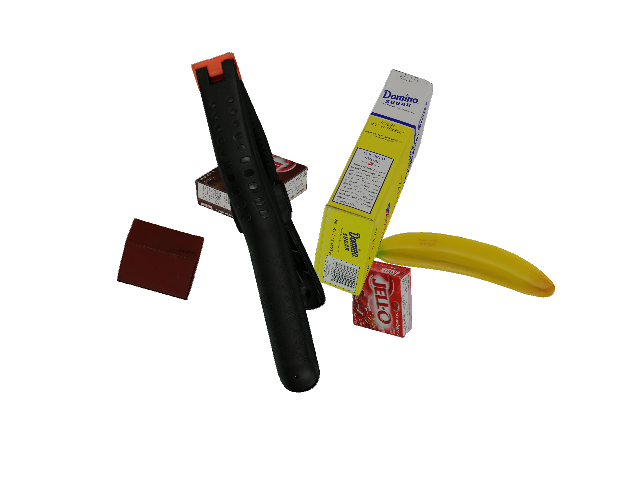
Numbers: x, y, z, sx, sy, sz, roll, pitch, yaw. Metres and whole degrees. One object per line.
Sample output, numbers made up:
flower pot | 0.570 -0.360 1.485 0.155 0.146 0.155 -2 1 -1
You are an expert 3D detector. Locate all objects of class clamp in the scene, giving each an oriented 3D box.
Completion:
clamp | -0.036 -0.019 0.706 0.036 0.210 0.164 -17 7 5

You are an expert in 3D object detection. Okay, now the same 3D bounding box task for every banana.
banana | 0.142 0.023 1.096 0.198 0.037 0.069 9 35 11

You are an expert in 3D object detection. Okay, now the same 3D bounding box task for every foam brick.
foam brick | -0.167 0.020 1.117 0.078 0.051 0.053 16 29 -5

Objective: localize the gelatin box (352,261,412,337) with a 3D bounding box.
gelatin box | 0.076 0.071 1.336 0.073 0.089 0.030 13 31 31

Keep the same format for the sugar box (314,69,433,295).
sugar box | 0.046 -0.050 0.875 0.048 0.176 0.093 20 -40 9

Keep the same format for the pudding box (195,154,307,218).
pudding box | -0.083 -0.067 1.298 0.090 0.039 0.113 21 40 29
